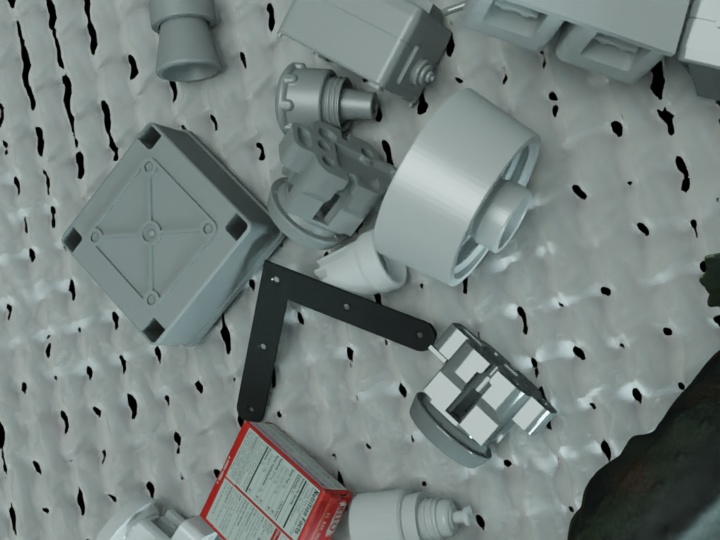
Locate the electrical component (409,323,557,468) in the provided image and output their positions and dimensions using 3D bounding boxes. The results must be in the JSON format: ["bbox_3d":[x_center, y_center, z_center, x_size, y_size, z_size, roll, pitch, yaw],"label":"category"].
[{"bbox_3d":[0.066,0.078,0.631,0.078,0.058,0.057,43,101,18],"label":"electrical component"}]

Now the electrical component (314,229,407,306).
[{"bbox_3d":[0.000,0.000,0.672,0.046,0.040,0.040,-24,79,25],"label":"electrical component"}]

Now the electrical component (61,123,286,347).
[{"bbox_3d":[-0.124,-0.023,0.715,0.109,0.056,0.108,45,104,18],"label":"electrical component"}]

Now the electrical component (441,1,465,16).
[{"bbox_3d":[0.082,-0.174,0.640,0.077,0.047,0.065,-15,82,22],"label":"electrical component"}]

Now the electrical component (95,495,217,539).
[{"bbox_3d":[-0.139,0.187,0.712,0.057,0.058,0.078,36,101,17],"label":"electrical component"}]

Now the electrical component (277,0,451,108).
[{"bbox_3d":[0.011,-0.146,0.661,0.096,0.062,0.061,32,100,21],"label":"electrical component"}]

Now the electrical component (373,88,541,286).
[{"bbox_3d":[0.062,-0.042,0.613,0.060,0.108,0.108,31,100,15],"label":"electrical component"}]

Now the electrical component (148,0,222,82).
[{"bbox_3d":[-0.118,-0.160,0.725,0.045,0.045,0.055,-10,83,22],"label":"electrical component"}]

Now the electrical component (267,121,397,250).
[{"bbox_3d":[-0.022,-0.050,0.668,0.057,0.078,0.058,-52,30,32],"label":"electrical component"}]

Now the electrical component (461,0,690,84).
[{"bbox_3d":[0.132,-0.206,0.579,0.105,0.060,0.186,18,80,-3],"label":"electrical component"}]

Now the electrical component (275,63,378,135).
[{"bbox_3d":[-0.020,-0.106,0.683,0.062,0.048,0.048,7,90,16],"label":"electrical component"}]

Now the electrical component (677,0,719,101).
[{"bbox_3d":[0.205,-0.119,0.559,0.062,0.096,0.061,19,98,23],"label":"electrical component"}]

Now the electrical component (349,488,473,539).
[{"bbox_3d":[0.030,0.152,0.651,0.078,0.040,0.040,-11,83,22],"label":"electrical component"}]
